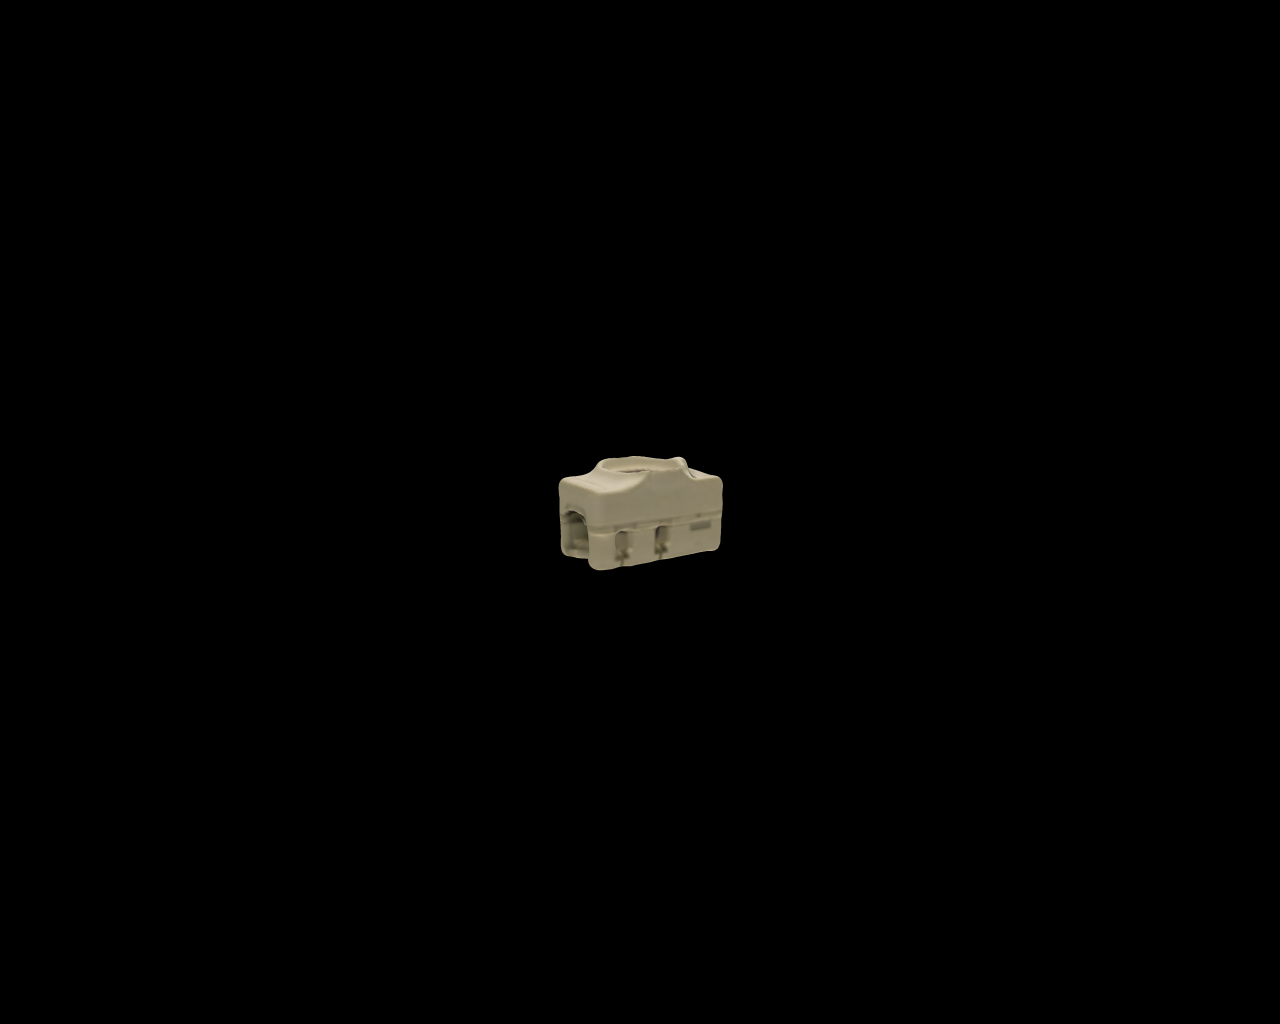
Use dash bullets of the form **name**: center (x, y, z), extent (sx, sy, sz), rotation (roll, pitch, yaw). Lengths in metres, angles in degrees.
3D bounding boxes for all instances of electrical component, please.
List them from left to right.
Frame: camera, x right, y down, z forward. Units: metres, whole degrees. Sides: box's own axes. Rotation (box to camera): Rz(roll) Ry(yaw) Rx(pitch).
- **electrical component**: center (0.001, -0.003, 0.650), extent (0.090, 0.055, 0.050), rotation (-8, 15, -30)
